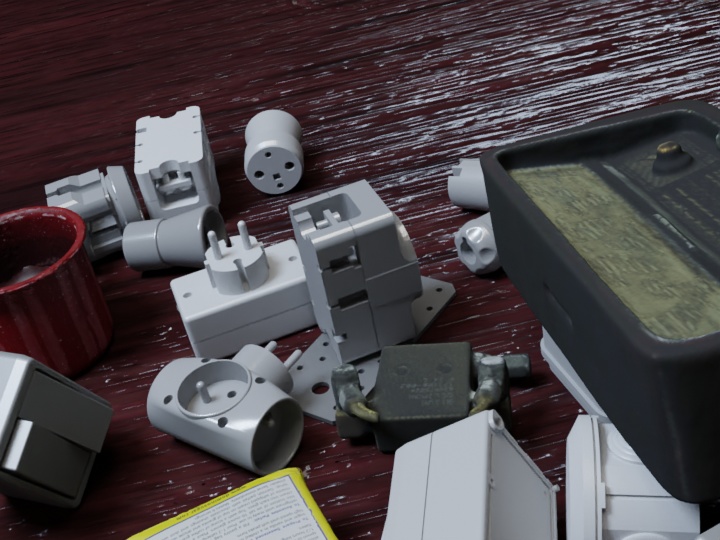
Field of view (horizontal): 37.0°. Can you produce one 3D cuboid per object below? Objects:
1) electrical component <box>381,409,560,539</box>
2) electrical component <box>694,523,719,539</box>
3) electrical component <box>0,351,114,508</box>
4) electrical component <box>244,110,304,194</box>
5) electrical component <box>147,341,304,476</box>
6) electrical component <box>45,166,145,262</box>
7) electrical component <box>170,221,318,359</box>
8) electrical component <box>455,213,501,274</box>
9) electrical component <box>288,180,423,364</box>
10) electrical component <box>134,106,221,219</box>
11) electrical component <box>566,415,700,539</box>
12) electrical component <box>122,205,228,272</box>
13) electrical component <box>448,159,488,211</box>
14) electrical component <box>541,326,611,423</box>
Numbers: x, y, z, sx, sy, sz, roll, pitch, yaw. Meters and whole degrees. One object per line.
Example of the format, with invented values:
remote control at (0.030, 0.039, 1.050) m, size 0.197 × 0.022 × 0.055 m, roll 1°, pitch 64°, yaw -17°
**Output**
electrical component at (0.046, 0.121, 0.465) m, size 0.061 × 0.061 × 0.096 m, roll -27°, pitch 28°, yaw 26°
electrical component at (0.165, 0.126, 0.400) m, size 0.100 × 0.099 × 0.048 m, roll -20°, pitch 35°, yaw -25°
electrical component at (-0.175, 0.086, 0.568) m, size 0.061 × 0.096 × 0.061 m, roll 5°, pitch 68°, yaw 23°
electrical component at (-0.065, -0.089, 0.814) m, size 0.045 × 0.045 × 0.055 m, roll -10°, pitch 36°, yaw 3°
electrical component at (-0.063, 0.068, 0.594) m, size 0.077 × 0.044 × 0.079 m, roll 16°, pitch 47°, yaw 33°
electrical component at (-0.188, -0.041, 0.774) m, size 0.057 × 0.058 × 0.078 m, roll -21°, pitch 36°, yaw -7°
electrical component at (-0.073, 0.004, 0.660) m, size 0.083 × 0.075 × 0.047 m, roll -19°, pitch 36°, yaw -10°
electrical component at (0.092, -0.023, 0.685) m, size 0.061 × 0.035 × 0.035 m, roll -27°, pitch 38°, yaw -24°
electrical component at (0.000, 0.000, 0.623) m, size 0.056 × 0.089 × 0.050 m, roll -20°, pitch 36°, yaw -11°
electrical component at (-0.136, -0.074, 0.804) m, size 0.050 × 0.055 × 0.089 m, roll -13°, pitch 35°, yaw -2°
electrical component at (0.116, 0.103, 0.464) m, size 0.051 × 0.080 × 0.080 m, roll 0°, pitch 37°, yaw 9°
electrical component at (-0.129, -0.019, 0.740) m, size 0.065 × 0.044 × 0.044 m, roll -7°, pitch 35°, yaw 17°
electrical component at (0.088, -0.058, 0.731) m, size 0.046 × 0.040 × 0.040 m, roll 9°, pitch 40°, yaw 37°
electrical component at (0.160, 0.030, 0.571) m, size 0.113 × 0.057 × 0.078 m, roll -20°, pitch 36°, yaw -11°
